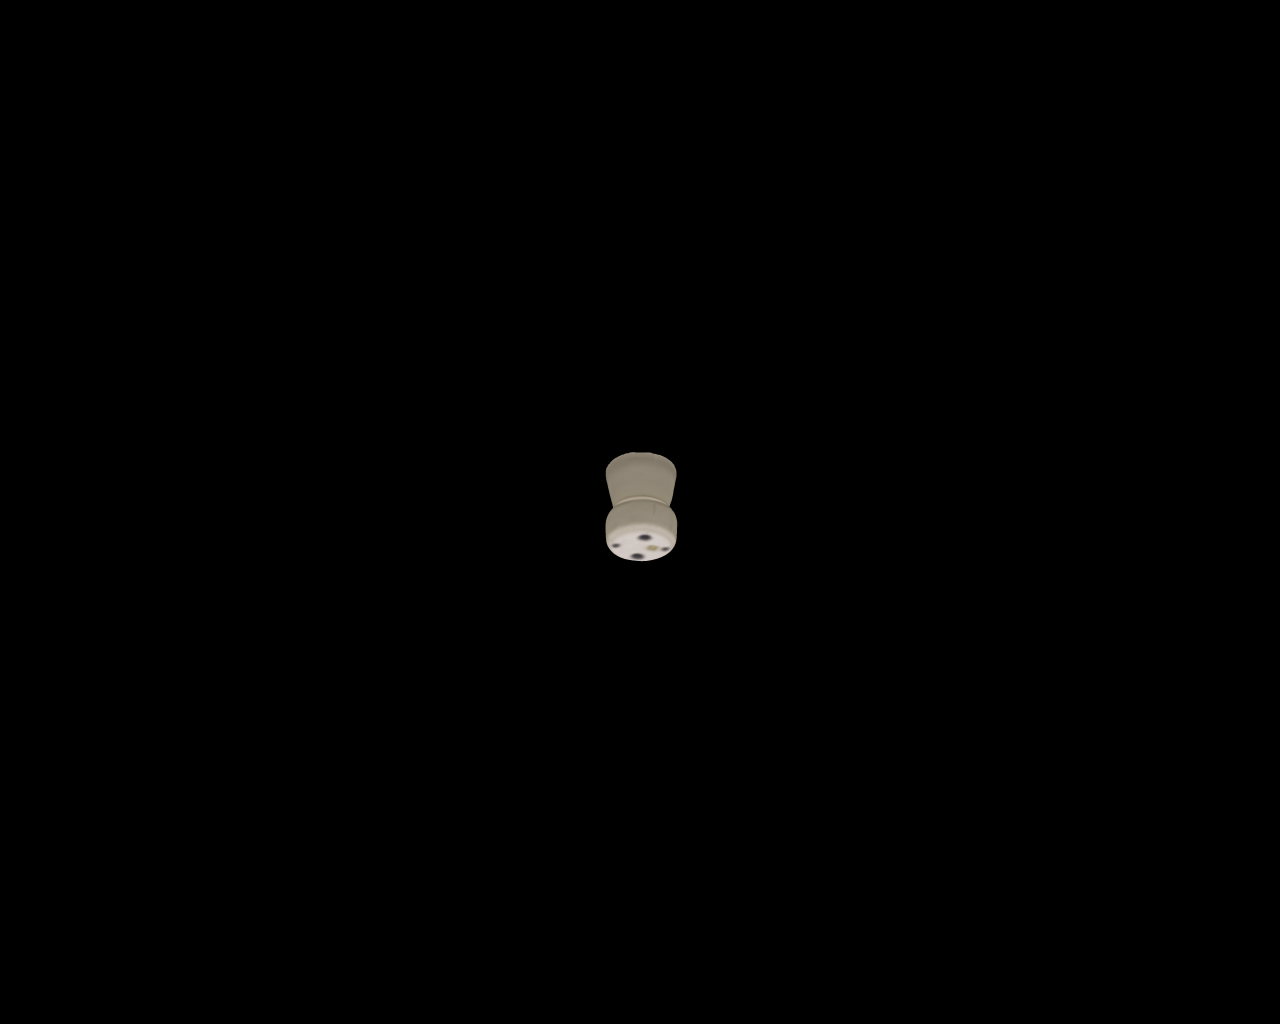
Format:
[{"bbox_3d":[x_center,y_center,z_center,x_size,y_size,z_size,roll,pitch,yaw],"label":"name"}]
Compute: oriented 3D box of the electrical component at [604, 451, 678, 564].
[{"bbox_3d":[0.001,-0.003,0.650,0.045,0.055,0.044,0,-32,0],"label":"electrical component"}]
